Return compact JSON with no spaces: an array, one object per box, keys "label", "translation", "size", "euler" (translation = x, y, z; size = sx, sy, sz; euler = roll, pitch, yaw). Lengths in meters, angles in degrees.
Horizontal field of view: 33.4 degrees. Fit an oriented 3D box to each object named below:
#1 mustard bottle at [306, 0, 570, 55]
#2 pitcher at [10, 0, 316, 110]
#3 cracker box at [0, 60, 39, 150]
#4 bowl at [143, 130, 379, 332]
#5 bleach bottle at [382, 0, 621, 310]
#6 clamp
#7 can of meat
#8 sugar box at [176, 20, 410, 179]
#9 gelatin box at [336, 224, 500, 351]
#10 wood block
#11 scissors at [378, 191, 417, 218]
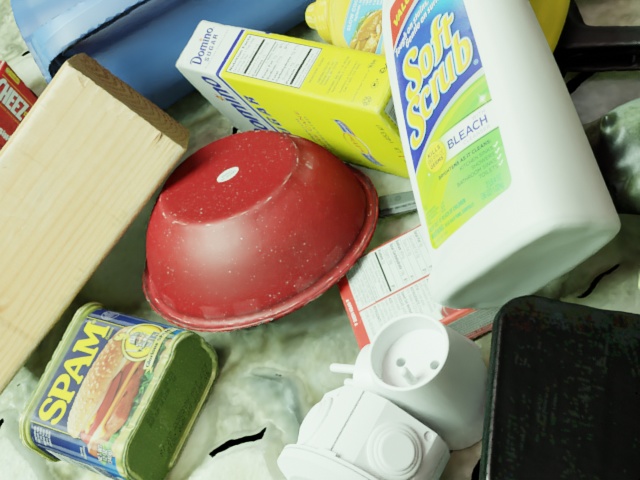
[{"label":"mustard bottle","translation":[0.062,-0.145,0.685],"size":[0.192,0.058,0.096],"euler":[11,77,45]},{"label":"pitcher","translation":[-0.097,-0.181,0.789],"size":[0.243,0.145,0.149],"euler":[-29,45,4]},{"label":"cracker box","translation":[-0.342,-0.044,0.875],"size":[0.164,0.072,0.213],"euler":[5,60,31]},{"label":"bowl","translation":[-0.047,-0.020,0.665],"size":[0.162,0.055,0.162],"euler":[-16,38,12]},{"label":"bleach bottle","translation":[0.074,-0.096,0.579],"size":[0.103,0.067,0.251],"euler":[-42,55,45]},{"label":"clamp","translation":[0.132,-0.104,0.670],"size":[0.164,0.036,0.210],"euler":[-44,46,-4]},{"label":"can of meat","translation":[-0.122,0.096,0.659],"size":[0.084,0.057,0.102],"euler":[10,64,32]},{"label":"sugar box","translation":[-0.003,-0.091,0.700],"size":[0.176,0.093,0.048],"euler":[15,72,38]},{"label":"gelatin box","translation":[0.059,0.031,0.620],"size":[0.089,0.030,0.073],"euler":[-28,47,9]},{"label":"wood block","translation":[-0.182,-0.011,0.693],"size":[0.206,0.090,0.090],"euler":[-51,12,8]},{"label":"scissors","translation":[-0.005,0.001,0.685],"size":[0.202,0.016,0.096],"euler":[3,58,33]}]
